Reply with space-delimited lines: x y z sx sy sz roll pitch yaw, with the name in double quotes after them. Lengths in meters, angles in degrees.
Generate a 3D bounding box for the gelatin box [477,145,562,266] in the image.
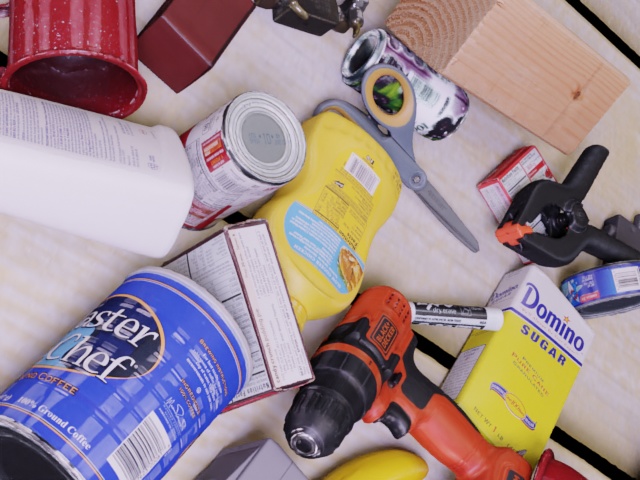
0.192 -0.033 0.983 0.073 0.030 0.089 -39 100 -40 "gelatin box"

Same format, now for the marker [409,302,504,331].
0.089 0.059 0.851 0.121 0.020 0.020 5 69 -20 "marker"

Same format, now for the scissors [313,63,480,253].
0.084 -0.072 0.890 0.201 0.016 0.096 29 97 -26 "scissors"

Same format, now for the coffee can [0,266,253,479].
-0.120 0.097 0.631 0.103 0.103 0.140 52 50 -11 "coffee can"

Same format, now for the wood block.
0.166 -0.161 0.923 0.205 0.091 0.090 22 22 -45 "wood block"

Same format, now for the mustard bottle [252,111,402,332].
-0.005 0.001 0.790 0.096 0.058 0.191 44 51 -26 "mustard bottle"

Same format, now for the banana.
0.011 0.197 0.746 0.197 0.037 0.069 -40 129 -38 "banana"

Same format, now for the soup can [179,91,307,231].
-0.065 -0.053 0.734 0.068 0.102 0.068 15 65 -34 "soup can"

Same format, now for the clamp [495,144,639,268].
0.227 -0.011 0.956 0.171 0.039 0.120 -24 86 -37 "clamp"

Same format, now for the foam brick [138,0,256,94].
-0.094 -0.157 0.784 0.051 0.053 0.078 42 50 -19 "foam brick"

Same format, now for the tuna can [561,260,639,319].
0.264 0.046 0.973 0.085 0.086 0.034 3 70 -38 "tuna can"

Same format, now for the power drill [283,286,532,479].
0.064 0.139 0.746 0.187 0.057 0.184 51 34 -8 "power drill"

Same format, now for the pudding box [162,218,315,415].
-0.056 0.053 0.708 0.039 0.090 0.113 -13 81 -41 "pudding box"

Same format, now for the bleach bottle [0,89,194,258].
-0.205 -0.060 0.642 0.250 0.068 0.103 16 24 -27 "bleach bottle"

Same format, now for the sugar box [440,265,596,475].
0.165 0.110 0.895 0.093 0.048 0.176 48 52 -13 "sugar box"

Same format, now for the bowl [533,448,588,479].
0.183 0.240 0.795 0.162 0.055 0.162 8 90 -70 "bowl"

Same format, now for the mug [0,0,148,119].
-0.173 -0.130 0.696 0.117 0.093 0.081 -5 67 -3 "mug"
